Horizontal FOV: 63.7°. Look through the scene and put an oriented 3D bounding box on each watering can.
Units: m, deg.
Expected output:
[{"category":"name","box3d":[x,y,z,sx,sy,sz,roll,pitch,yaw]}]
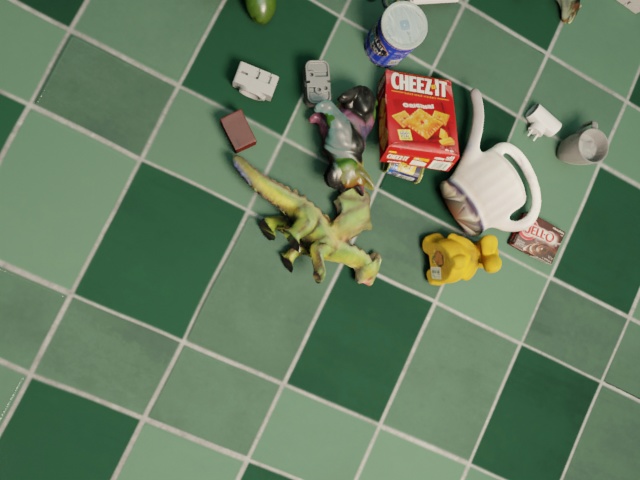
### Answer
[{"category":"watering can","box3d":[0.375,-0.157,1.200,0.225,0.104,0.346,-34,96,-7]}]

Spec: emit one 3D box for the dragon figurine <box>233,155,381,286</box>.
[{"category":"dragon figurine","box3d":[0.004,-0.058,1.154,0.246,0.121,0.408,-33,98,-26]}]
